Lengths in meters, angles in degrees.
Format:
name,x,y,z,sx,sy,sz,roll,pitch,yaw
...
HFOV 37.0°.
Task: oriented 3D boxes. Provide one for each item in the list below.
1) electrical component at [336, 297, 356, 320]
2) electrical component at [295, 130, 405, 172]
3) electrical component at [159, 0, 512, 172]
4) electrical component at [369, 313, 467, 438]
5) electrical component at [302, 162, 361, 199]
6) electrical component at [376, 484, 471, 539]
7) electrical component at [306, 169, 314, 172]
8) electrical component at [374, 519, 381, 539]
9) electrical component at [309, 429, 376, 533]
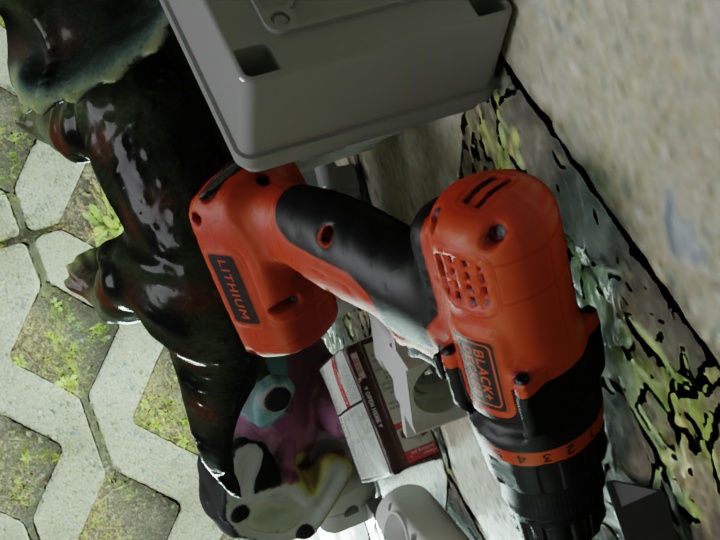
name,x,y,z,sx,sy,sz,roll,pitch,yaw
electrical component,0.000,0.000,0.603,0.045,0.055,0.045,161,90,-76
electrical component,-0.030,-0.131,0.531,0.089,0.062,0.150,155,96,-75
electrical component,-0.015,-0.105,0.417,0.056,0.109,0.108,100,148,-58
electrical component,0.034,0.043,0.564,0.063,0.042,0.081,-122,20,-51
electrical component,-0.018,-0.028,0.655,0.066,0.048,0.055,125,132,-73
electrical component,0.042,0.192,0.697,0.077,0.044,0.079,-141,53,-64
electrical component,-0.064,-0.021,0.742,0.061,0.089,0.150,-123,20,-43
electrical component,0.026,0.190,0.795,0.061,0.035,0.035,-157,50,-74
electrical component,-0.026,0.166,0.917,0.095,0.054,0.059,-125,21,-46
